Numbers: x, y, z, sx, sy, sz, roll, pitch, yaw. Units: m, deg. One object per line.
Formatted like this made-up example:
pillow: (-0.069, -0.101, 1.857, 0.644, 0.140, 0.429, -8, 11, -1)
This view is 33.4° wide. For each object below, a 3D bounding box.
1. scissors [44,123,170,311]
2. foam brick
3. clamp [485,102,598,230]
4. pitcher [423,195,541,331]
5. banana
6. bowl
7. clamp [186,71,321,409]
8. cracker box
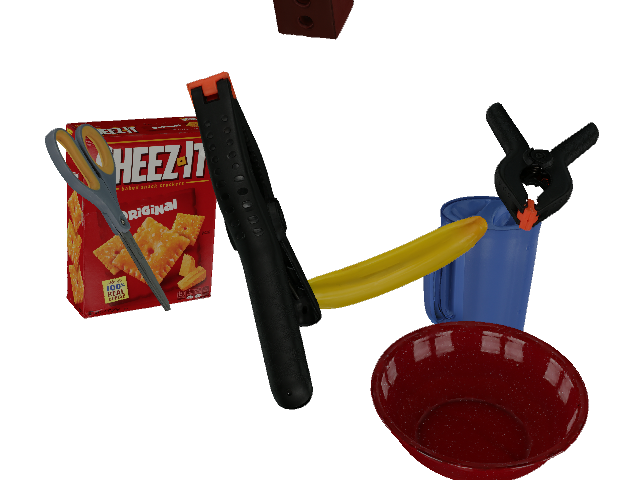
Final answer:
scissors: (-0.194, -0.032, 1.034, 0.016, 0.201, 0.096, -24, 26, 22)
foam brick: (-0.008, -0.209, 0.859, 0.053, 0.051, 0.078, 9, -37, 16)
clamp: (0.214, -0.082, 1.106, 0.120, 0.039, 0.171, 15, 45, 16)
pitcher: (0.213, 0.071, 1.440, 0.149, 0.243, 0.145, 4, 21, 7)
banana: (0.063, 0.027, 0.983, 0.198, 0.037, 0.069, -22, -8, 9)
bowl: (0.118, 0.131, 0.811, 0.162, 0.055, 0.162, 0, 35, 0)
clamp: (-0.040, -0.007, 0.711, 0.036, 0.210, 0.164, -17, 7, 5)
cracker box: (-0.204, -0.028, 1.228, 0.163, 0.214, 0.072, -7, 24, -30)
